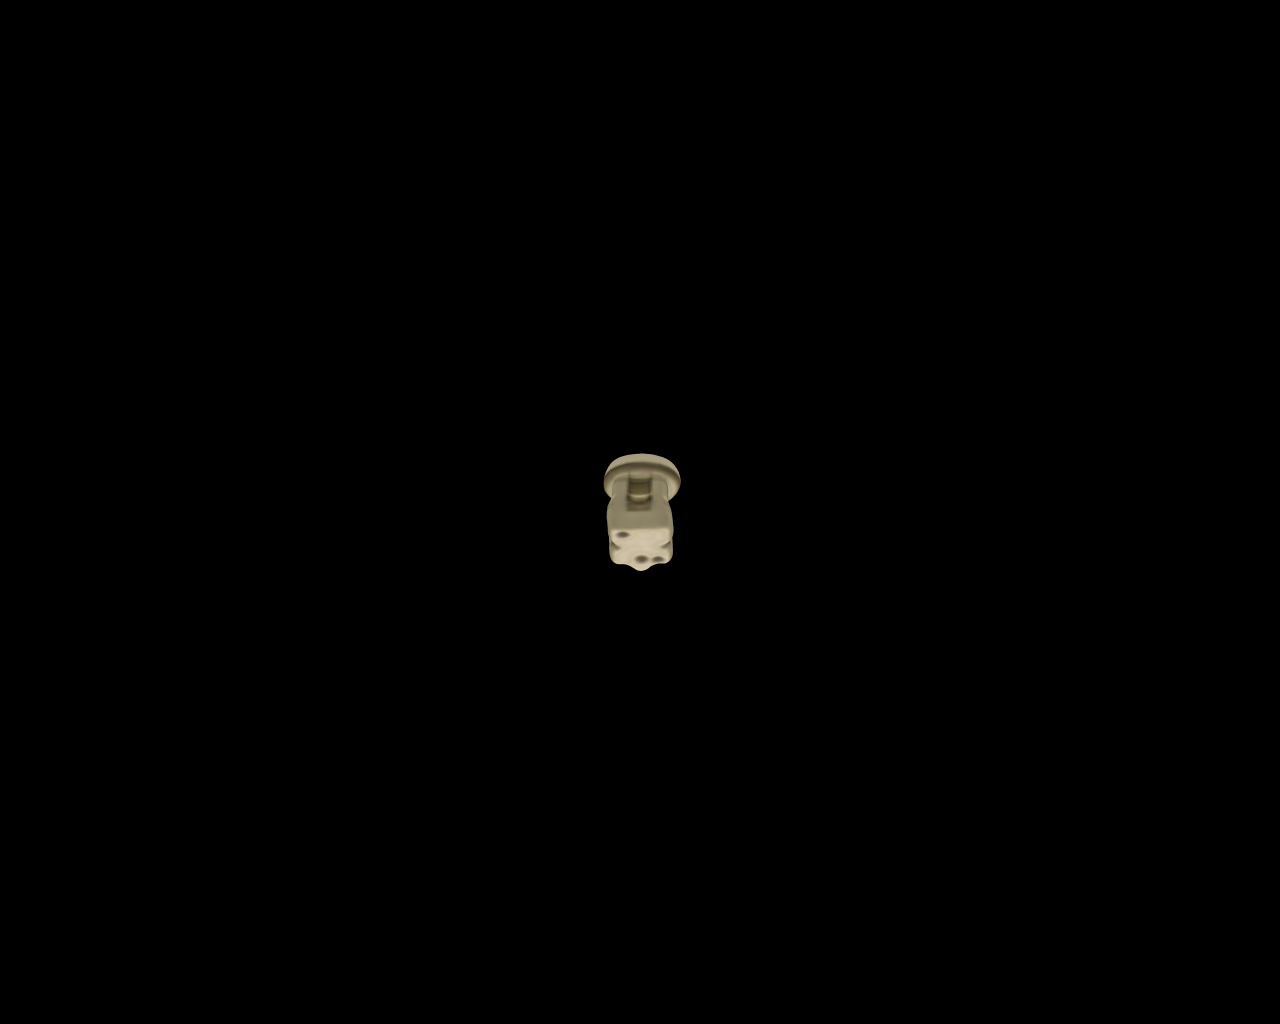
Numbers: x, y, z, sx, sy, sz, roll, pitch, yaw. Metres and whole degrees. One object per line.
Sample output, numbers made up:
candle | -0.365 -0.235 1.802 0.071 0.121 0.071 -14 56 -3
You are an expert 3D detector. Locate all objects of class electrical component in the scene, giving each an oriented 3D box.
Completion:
electrical component | 0.001 -0.003 0.650 0.048 0.055 0.066 0 -32 0
